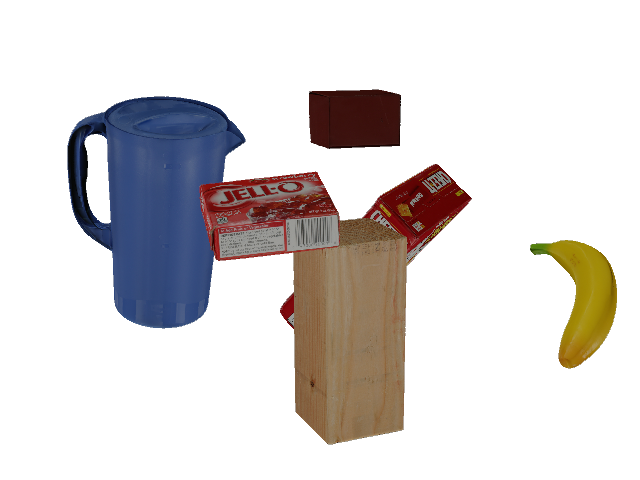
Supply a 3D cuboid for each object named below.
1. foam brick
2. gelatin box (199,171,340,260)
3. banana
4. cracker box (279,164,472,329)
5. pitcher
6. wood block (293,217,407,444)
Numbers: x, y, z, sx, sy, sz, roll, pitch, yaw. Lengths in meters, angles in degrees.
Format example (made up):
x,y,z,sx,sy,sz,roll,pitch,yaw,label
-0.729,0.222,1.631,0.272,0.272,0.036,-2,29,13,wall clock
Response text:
x,y,z,sx,sy,sz,roll,pitch,yaw,label
0.033,-0.119,1.040,0.078,0.051,0.053,-4,14,-20,foam brick
-0.037,-0.019,0.748,0.089,0.030,0.073,-6,27,-10,gelatin box
0.246,0.051,1.007,0.070,0.037,0.197,-28,25,18,banana
0.064,0.016,1.277,0.214,0.072,0.163,-49,-9,33,cracker box
-0.184,-0.030,1.182,0.149,0.243,0.144,26,32,35,pitcher
0.029,0.090,1.093,0.090,0.206,0.091,-7,17,-23,wood block
